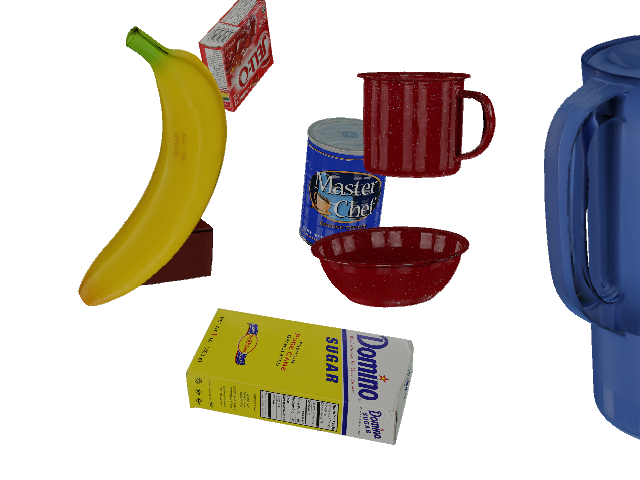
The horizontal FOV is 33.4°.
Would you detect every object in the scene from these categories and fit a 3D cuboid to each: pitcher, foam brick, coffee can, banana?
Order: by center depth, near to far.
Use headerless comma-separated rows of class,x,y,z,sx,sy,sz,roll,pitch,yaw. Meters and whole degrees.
banana,-0.096,-0.037,0.637,0.069,0.198,0.037,10,34,-12
pitcher,0.215,0.002,0.645,0.149,0.243,0.144,2,22,16
foam brick,-0.153,0.008,1.070,0.078,0.051,0.053,-7,21,-24
coffee can,0.029,-0.069,1.324,0.103,0.140,0.103,4,28,-2

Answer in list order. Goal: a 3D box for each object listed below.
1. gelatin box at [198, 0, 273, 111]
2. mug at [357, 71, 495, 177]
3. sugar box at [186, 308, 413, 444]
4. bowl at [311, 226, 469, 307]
gelatin box,-0.078,-0.179,1.019,0.030,0.073,0.089,14,47,21
mug,0.087,-0.096,0.876,0.117,0.081,0.093,5,12,25
sugar box,-0.015,0.111,0.894,0.176,0.048,0.093,6,35,11
bowl,0.072,0.029,1.089,0.162,0.055,0.162,-3,13,1
